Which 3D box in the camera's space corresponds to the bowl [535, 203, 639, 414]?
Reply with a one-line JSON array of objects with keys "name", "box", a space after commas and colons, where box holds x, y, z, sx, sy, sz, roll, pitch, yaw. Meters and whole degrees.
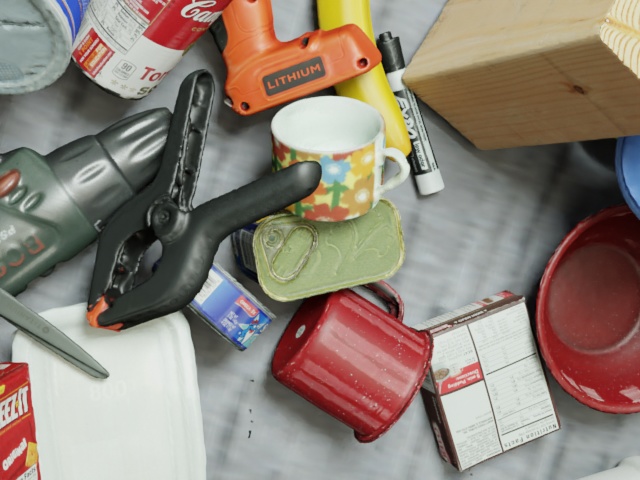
[{"name": "bowl", "box": [0.226, 0.049, 0.819, 0.162, 0.055, 0.162, -2, 96, -16]}]

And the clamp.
[{"name": "clamp", "box": [-0.089, -0.021, 0.658, 0.171, 0.120, 0.039, -43, 146, 9]}]

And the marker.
[{"name": "marker", "box": [0.064, -0.092, 0.776, 0.020, 0.020, 0.121, -21, 101, -13]}]

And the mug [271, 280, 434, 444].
[{"name": "mug", "box": [0.024, 0.073, 0.752, 0.081, 0.093, 0.117, 34, 55, -12]}]

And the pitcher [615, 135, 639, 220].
[{"name": "pitcher", "box": [0.311, -0.050, 0.748, 0.242, 0.145, 0.149, -7, 74, -43]}]

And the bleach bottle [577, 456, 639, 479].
[{"name": "bleach bottle", "box": [0.149, 0.244, 0.815, 0.250, 0.068, 0.102, -11, 97, -13]}]

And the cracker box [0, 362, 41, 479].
[{"name": "cracker box", "box": [-0.257, 0.188, 0.656, 0.164, 0.072, 0.214, -3, 98, 8]}]

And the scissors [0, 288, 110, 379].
[{"name": "scissors", "box": [-0.224, 0.036, 0.641, 0.096, 0.016, 0.201, -36, 109, -4]}]

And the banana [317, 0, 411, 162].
[{"name": "banana", "box": [0.030, -0.153, 0.739, 0.037, 0.070, 0.198, -20, 113, -56]}]

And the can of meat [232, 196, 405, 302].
[{"name": "can of meat", "box": [-0.005, 0.001, 0.731, 0.102, 0.084, 0.057, -13, 100, -15]}]

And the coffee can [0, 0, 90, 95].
[{"name": "coffee can", "box": [-0.175, -0.169, 0.612, 0.102, 0.103, 0.140, 22, 53, -17]}]

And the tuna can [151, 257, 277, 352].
[{"name": "tuna can", "box": [-0.072, 0.036, 0.715, 0.086, 0.086, 0.033, 44, 84, -16]}]

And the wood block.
[{"name": "wood block", "box": [0.157, -0.123, 0.693, 0.090, 0.206, 0.090, 37, 75, -23]}]

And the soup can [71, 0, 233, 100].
[{"name": "soup can", "box": [-0.102, -0.143, 0.653, 0.068, 0.068, 0.102, 38, 123, -17]}]

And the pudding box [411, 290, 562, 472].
[{"name": "pudding box", "box": [0.123, 0.106, 0.804, 0.090, 0.039, 0.113, -20, 103, -14]}]

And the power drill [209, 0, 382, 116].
[{"name": "power drill", "box": [-0.027, -0.188, 0.689, 0.185, 0.057, 0.187, -19, 102, 18]}]
